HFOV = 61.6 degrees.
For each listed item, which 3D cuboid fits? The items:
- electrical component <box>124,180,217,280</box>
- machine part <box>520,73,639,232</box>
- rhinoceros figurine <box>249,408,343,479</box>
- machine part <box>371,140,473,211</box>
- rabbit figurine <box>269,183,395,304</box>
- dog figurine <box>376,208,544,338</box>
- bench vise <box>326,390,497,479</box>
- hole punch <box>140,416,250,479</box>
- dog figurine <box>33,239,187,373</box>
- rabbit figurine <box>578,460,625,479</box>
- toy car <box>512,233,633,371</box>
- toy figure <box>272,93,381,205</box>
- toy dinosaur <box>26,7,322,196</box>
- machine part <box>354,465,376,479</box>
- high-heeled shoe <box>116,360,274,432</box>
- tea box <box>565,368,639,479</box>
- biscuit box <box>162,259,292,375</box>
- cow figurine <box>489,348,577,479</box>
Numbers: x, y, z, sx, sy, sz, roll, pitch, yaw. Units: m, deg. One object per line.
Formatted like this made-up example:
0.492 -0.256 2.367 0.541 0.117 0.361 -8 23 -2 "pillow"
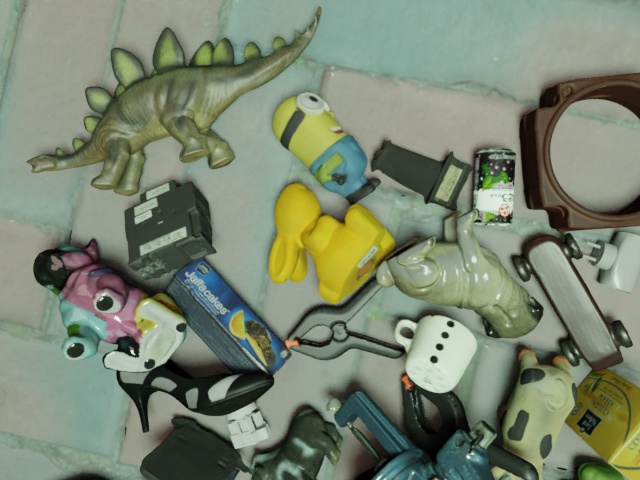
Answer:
-0.216 -0.021 0.773 0.115 0.058 0.134 -20 53 4 "electrical component"
0.385 -0.115 0.726 0.202 0.087 0.200 -4 90 7 "machine part"
-0.046 0.336 0.776 0.112 0.073 0.190 33 93 3 "rhinoceros figurine"
0.144 -0.099 0.774 0.139 0.039 0.084 21 101 3 "machine part"
-0.002 -0.002 0.765 0.173 0.122 0.162 44 104 17 "rabbit figurine"
0.190 0.074 0.730 0.172 0.121 0.190 -30 91 9 "dog figurine"
0.102 0.276 0.683 0.241 0.129 0.223 43 111 35 "bench vise"
-0.187 0.340 0.771 0.142 0.116 0.092 24 120 19 "hole punch"
-0.304 0.081 0.768 0.191 0.219 0.108 26 97 -38 "dog figurine"
0.324 0.381 0.713 0.170 0.121 0.159 3 128 -19 "rabbit figurine"
0.350 0.084 0.746 0.089 0.053 0.202 -31 88 21 "toy car"
0.006 -0.128 0.765 0.089 0.082 0.180 -36 90 3 "toy figure"
-0.202 -0.197 0.774 0.472 0.105 0.198 -18 85 1 "toy dinosaur"
0.112 0.407 0.771 0.179 0.056 0.179 0 89 6 "machine part"
-0.184 0.182 0.773 0.249 0.086 0.145 -21 65 13 "high-heeled shoe"
0.386 0.233 0.686 0.068 0.169 0.098 39 92 2 "tea box"
-0.136 0.121 0.779 0.202 0.059 0.063 46 131 3 "biscuit box"
0.281 0.257 0.715 0.086 0.127 0.194 18 106 8 "cow figurine"
